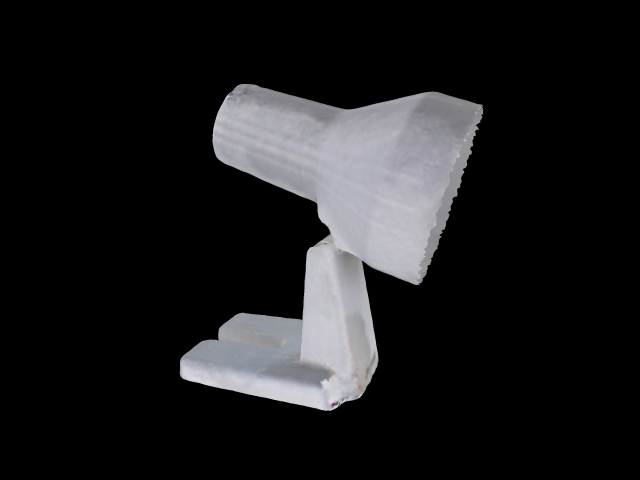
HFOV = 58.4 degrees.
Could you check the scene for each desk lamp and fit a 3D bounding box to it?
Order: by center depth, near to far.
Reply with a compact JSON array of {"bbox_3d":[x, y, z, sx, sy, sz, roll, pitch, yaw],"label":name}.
[{"bbox_3d":[0.004,0.001,0.400,0.202,0.214,0.118,5,15,18],"label":"desk lamp"}]
